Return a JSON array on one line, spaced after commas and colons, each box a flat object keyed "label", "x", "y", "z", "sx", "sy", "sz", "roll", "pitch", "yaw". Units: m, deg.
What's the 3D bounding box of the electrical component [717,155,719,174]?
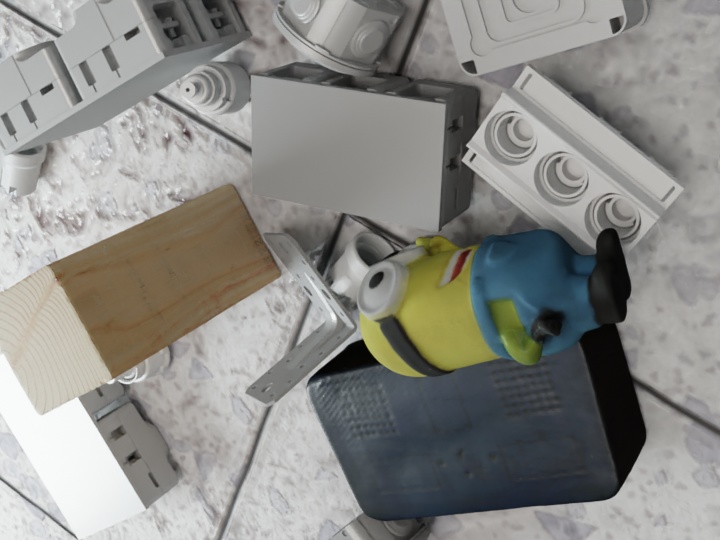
[{"label": "electrical component", "x": 0.246, "y": -0.061, "z": 0.640, "sx": 0.062, "sy": 0.043, "sz": 0.043, "roll": 14, "pitch": 115, "yaw": 27}]

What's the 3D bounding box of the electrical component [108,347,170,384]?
[{"label": "electrical component", "x": -0.202, "y": 0.080, "z": 0.945, "sx": 0.048, "sy": 0.062, "sz": 0.048, "roll": 11, "pitch": 115, "yaw": 26}]

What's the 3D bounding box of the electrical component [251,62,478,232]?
[{"label": "electrical component", "x": 0.003, "y": -0.090, "z": 0.758, "sx": 0.150, "sy": 0.062, "sz": 0.089, "roll": 13, "pitch": 115, "yaw": 26}]

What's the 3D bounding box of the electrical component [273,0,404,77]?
[{"label": "electrical component", "x": -0.014, "y": -0.171, "z": 0.727, "sx": 0.080, "sy": 0.080, "sz": 0.051, "roll": 39, "pitch": 118, "yaw": 12}]

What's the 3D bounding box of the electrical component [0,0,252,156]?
[{"label": "electrical component", "x": -0.190, "y": -0.159, "z": 0.817, "sx": 0.186, "sy": 0.105, "sz": 0.060, "roll": -21, "pitch": 97, "yaw": 34}]

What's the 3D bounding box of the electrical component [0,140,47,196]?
[{"label": "electrical component", "x": -0.300, "y": -0.094, "z": 0.948, "sx": 0.040, "sy": 0.040, "sz": 0.046, "roll": 35, "pitch": 129, "yaw": 14}]

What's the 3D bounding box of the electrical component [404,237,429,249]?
[{"label": "electrical component", "x": 0.042, "y": 0.004, "z": 0.777, "sx": 0.045, "sy": 0.055, "sz": 0.045, "roll": 11, "pitch": 114, "yaw": 26}]

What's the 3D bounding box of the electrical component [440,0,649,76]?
[{"label": "electrical component", "x": 0.113, "y": -0.172, "z": 0.665, "sx": 0.113, "sy": 0.057, "sz": 0.078, "roll": -11, "pitch": 103, "yaw": 33}]

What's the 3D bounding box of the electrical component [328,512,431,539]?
[{"label": "electrical component", "x": 0.013, "y": 0.219, "z": 0.866, "sx": 0.051, "sy": 0.080, "sz": 0.080, "roll": 52, "pitch": 125, "yaw": 10}]

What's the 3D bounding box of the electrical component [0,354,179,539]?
[{"label": "electrical component", "x": -0.261, "y": 0.145, "z": 1.007, "sx": 0.105, "sy": 0.060, "sz": 0.186, "roll": -29, "pitch": 93, "yaw": 35}]

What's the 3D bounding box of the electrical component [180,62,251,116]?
[{"label": "electrical component", "x": -0.111, "y": -0.135, "z": 0.802, "sx": 0.040, "sy": 0.078, "sz": 0.040, "roll": 3, "pitch": 101, "yaw": 17}]

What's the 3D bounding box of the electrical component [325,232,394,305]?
[{"label": "electrical component", "x": 0.000, "y": 0.000, "z": 0.811, "sx": 0.040, "sy": 0.040, "sz": 0.046, "roll": 48, "pitch": 131, "yaw": 5}]

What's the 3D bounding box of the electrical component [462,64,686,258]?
[{"label": "electrical component", "x": 0.138, "y": -0.065, "z": 0.689, "sx": 0.121, "sy": 0.063, "sz": 0.078, "roll": 41, "pitch": 124, "yaw": 10}]
